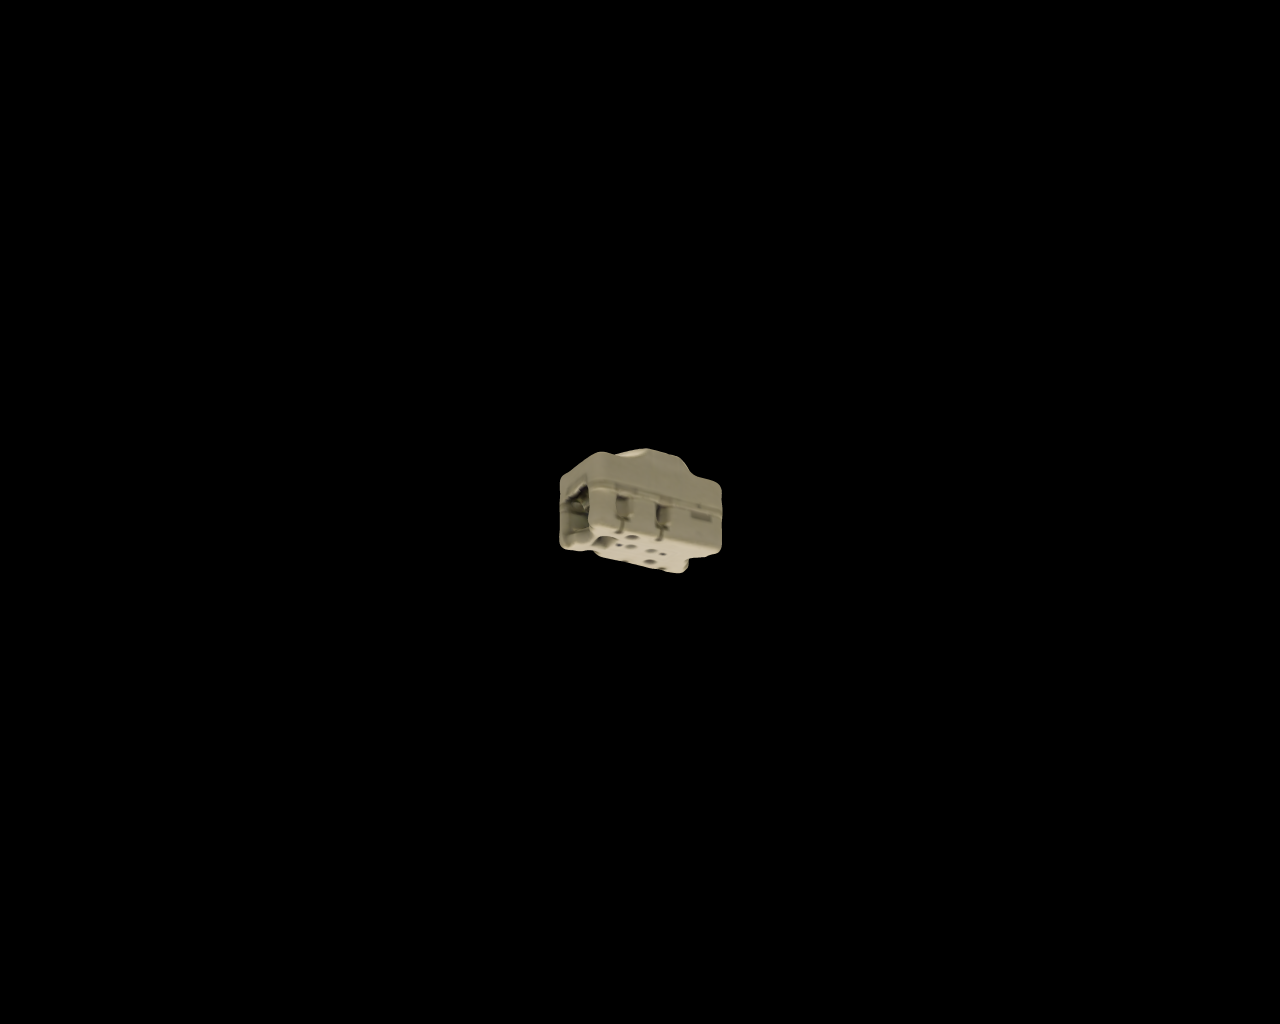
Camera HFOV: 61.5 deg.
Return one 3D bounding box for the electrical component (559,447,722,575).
[{"bbox_3d":[0.001,-0.003,0.650,0.089,0.056,0.050,14,-27,-29],"label":"electrical component"}]
